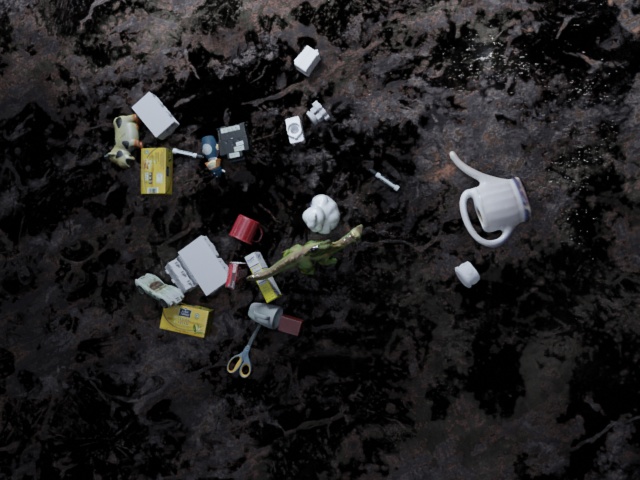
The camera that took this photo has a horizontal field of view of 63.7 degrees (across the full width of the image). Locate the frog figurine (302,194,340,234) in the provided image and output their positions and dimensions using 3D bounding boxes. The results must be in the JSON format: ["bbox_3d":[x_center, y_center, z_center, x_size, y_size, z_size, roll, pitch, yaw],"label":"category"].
[{"bbox_3d":[0.005,-0.088,1.749,0.122,0.138,0.159,1,-1,6],"label":"frog figurine"}]

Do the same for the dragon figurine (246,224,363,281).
[{"bbox_3d":[-0.037,0.043,1.682,0.413,0.123,0.239,-22,-10,-20],"label":"dragon figurine"}]

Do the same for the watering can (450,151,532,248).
[{"bbox_3d":[0.569,-0.153,1.709,0.224,0.349,0.104,-15,-5,5],"label":"watering can"}]
